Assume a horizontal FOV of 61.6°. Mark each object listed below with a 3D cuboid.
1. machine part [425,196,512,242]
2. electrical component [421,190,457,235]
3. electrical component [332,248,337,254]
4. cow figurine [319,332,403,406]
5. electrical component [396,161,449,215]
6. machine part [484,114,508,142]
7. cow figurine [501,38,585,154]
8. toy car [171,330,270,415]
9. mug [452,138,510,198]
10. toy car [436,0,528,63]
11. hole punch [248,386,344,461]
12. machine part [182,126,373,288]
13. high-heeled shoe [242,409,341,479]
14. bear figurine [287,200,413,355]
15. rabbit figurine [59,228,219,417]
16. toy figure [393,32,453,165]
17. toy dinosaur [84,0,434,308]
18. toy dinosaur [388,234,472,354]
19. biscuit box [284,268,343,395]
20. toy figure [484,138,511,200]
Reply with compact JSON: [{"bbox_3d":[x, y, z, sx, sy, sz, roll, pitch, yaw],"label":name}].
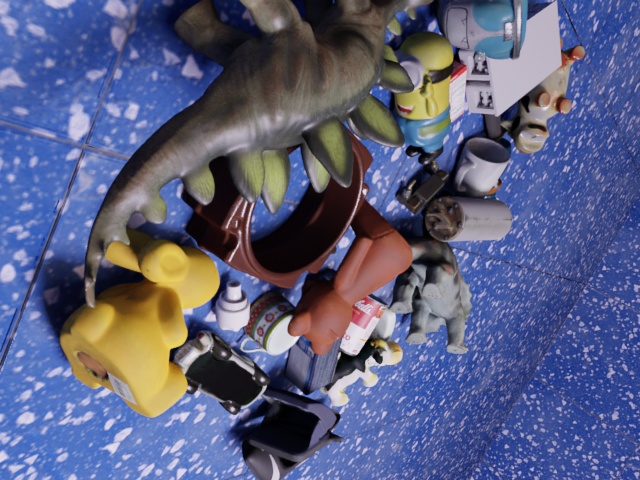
[{"bbox_3d":[0.261,-0.037,0.933,0.243,0.079,0.079,-3,120,-44],"label":"machine part"},{"bbox_3d":[0.233,-0.028,1.014,0.075,0.048,0.119,-42,142,-20],"label":"electrical component"},{"bbox_3d":[-0.002,-0.002,0.765,0.094,0.021,0.063,1,117,-52],"label":"electrical component"},{"bbox_3d":[0.067,0.216,0.967,0.167,0.068,0.098,-31,127,-11],"label":"cow figurine"},{"bbox_3d":[0.172,-0.086,0.897,0.102,0.045,0.078,-44,172,-14],"label":"electrical component"},{"bbox_3d":[0.307,-0.235,0.947,0.084,0.039,0.138,-54,145,-19],"label":"machine part"},{"bbox_3d":[0.395,-0.255,0.981,0.085,0.127,0.194,10,95,-11],"label":"cow figurine"},{"bbox_3d":[-0.133,0.179,0.722,0.073,0.056,0.201,-44,143,-7],"label":"toy car"},{"bbox_3d":[0.279,-0.115,0.972,0.109,0.081,0.107,-33,149,-37],"label":"mug"},{"bbox_3d":[0.203,-0.302,0.695,0.103,0.162,0.109,-10,139,7],"label":"toy car"},{"bbox_3d":[-0.042,0.280,0.859,0.115,0.142,0.092,4,91,-61],"label":"hole punch"},{"bbox_3d":[-0.039,-0.053,0.621,0.201,0.087,0.200,-58,146,0],"label":"machine part"},{"bbox_3d":[-0.040,0.340,0.924,0.145,0.086,0.248,-33,162,-1],"label":"high-heeled shoe"},{"bbox_3d":[0.028,0.051,0.736,0.196,0.132,0.120,-43,138,5],"label":"bear figurine"},{"bbox_3d":[-0.175,0.061,0.549,0.173,0.122,0.162,-45,137,-41],"label":"rabbit figurine"},{"bbox_3d":[0.141,-0.193,0.736,0.089,0.082,0.179,-52,143,-27],"label":"toy figure"},{"bbox_3d":[-0.027,-0.134,0.467,0.471,0.105,0.198,-37,103,-29],"label":"toy dinosaur"},{"bbox_3d":[0.201,0.069,0.968,0.404,0.131,0.192,70,25,-46],"label":"toy dinosaur"},{"bbox_3d":[-0.001,0.146,0.853,0.063,0.059,0.202,-15,129,-43],"label":"biscuit box"},{"bbox_3d":[0.333,-0.125,1.048,0.058,0.064,0.154,-77,173,-46],"label":"toy figure"}]
